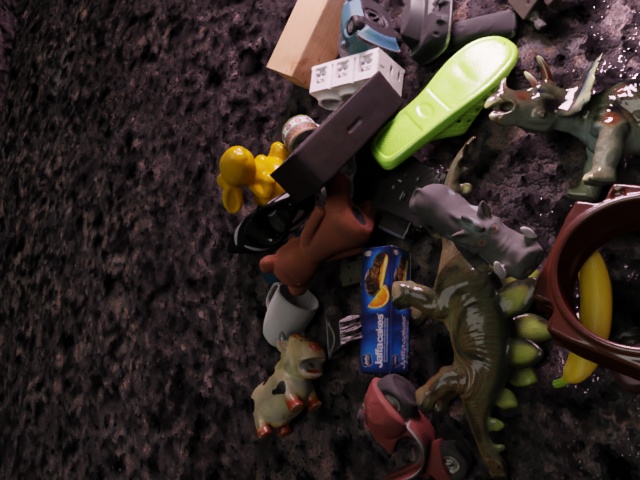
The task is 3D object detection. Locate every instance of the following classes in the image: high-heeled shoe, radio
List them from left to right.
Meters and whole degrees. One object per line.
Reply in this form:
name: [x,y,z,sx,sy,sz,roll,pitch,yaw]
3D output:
high-heeled shoe: [-0.105,-0.021,1.008,0.249,0.145,0.086,-35,93,22]
radio: [0.026,-0.165,0.885,0.229,0.073,0.131,-46,11,-22]

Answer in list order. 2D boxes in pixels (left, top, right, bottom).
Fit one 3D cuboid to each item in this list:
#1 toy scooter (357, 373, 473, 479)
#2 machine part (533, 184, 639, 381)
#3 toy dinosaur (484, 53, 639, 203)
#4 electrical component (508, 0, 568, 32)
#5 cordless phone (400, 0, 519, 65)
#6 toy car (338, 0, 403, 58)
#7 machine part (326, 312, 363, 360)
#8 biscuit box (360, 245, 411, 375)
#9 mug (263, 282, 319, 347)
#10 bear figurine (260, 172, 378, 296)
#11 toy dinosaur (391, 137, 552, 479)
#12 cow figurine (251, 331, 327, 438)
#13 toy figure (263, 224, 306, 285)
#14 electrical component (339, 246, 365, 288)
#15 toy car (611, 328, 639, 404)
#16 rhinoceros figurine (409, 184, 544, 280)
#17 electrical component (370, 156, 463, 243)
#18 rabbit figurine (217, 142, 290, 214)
toy scooter: [0.117,0.295,0.784,0.184,0.075,0.135,47,111,18]
machine part: [0.359,0.047,0.589,0.202,0.087,0.201,21,80,46]
toy dinosaur: [0.417,-0.145,0.642,0.405,0.131,0.192,4,81,34]
electrical component: [0.336,-0.375,0.817,0.102,0.045,0.078,64,147,35]
cordless phone: [0.233,-0.380,0.892,0.184,0.088,0.146,0,77,29]
toy car: [0.077,-0.377,0.997,0.103,0.109,0.162,-50,41,41]
machine part: [0.033,0.156,0.888,0.139,0.039,0.084,132,146,-69]
biscuit box: [0.105,0.113,0.862,0.063,0.059,0.202,-9,73,38]
mug: [-0.068,0.136,0.989,0.110,0.081,0.107,40,113,34]
bear figurine: [-0.003,0.000,0.923,0.196,0.120,0.132,-36,29,30]
toy dinosaur: [0.212,0.086,0.758,0.199,0.105,0.471,-18,73,26]
cow figurine: [-0.054,0.245,0.940,0.195,0.085,0.127,-51,51,29]
toy figure: [-0.047,0.024,1.015,0.154,0.057,0.064,-46,35,23]
electrical component: [0.062,0.058,0.938,0.063,0.021,0.094,-21,66,35]
toy car: [0.429,0.116,0.595,0.202,0.053,0.089,-34,38,27]
rhinoceros figurine: [0.198,-0.015,0.682,0.073,0.112,0.191,-48,48,0]
electrical component: [0.152,-0.066,0.875,0.115,0.058,0.134,28,96,43]
rabbit figurine: [-0.135,-0.131,1.058,0.162,0.173,0.122,-30,64,25]
